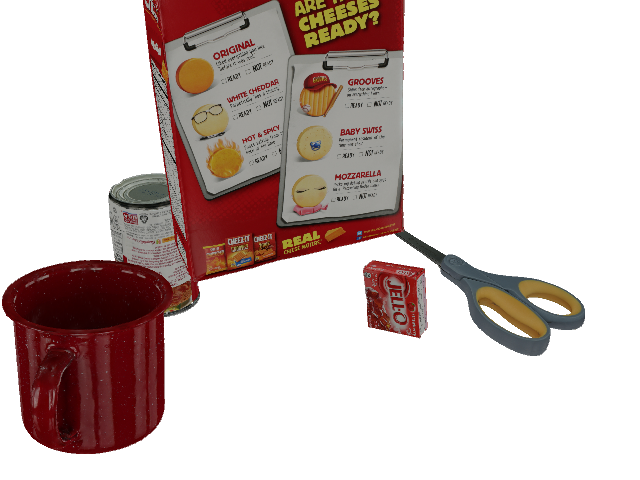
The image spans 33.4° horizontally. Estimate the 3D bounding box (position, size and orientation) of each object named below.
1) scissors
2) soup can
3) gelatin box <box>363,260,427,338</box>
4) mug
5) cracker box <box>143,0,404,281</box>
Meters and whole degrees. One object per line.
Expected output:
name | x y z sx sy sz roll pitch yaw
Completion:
scissors | 0.122 0.023 0.814 0.096 0.016 0.202 -5 32 -25
soup can | -0.137 0.003 0.884 0.068 0.102 0.068 -1 25 0
gelatin box | 0.094 0.073 1.335 0.073 0.089 0.030 10 31 28
mug | -0.131 0.071 0.594 0.093 0.081 0.117 5 23 5
cracker box | -0.028 -0.093 0.731 0.164 0.214 0.072 -13 32 -16
